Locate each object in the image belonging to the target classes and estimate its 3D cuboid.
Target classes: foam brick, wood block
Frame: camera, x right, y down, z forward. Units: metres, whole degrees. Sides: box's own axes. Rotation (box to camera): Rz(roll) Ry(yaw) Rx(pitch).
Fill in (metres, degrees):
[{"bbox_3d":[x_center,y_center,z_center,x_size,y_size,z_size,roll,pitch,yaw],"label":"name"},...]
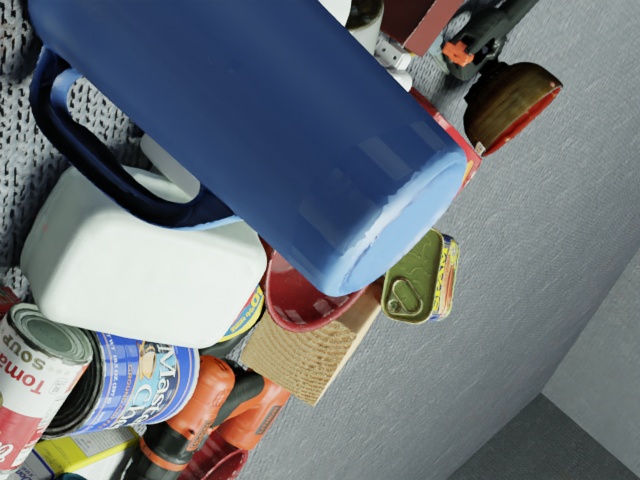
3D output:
[{"bbox_3d":[0.082,-0.203,0.902,0.078,0.053,0.051,-52,160,12],"label":"foam brick"},{"bbox_3d":[0.003,0.082,1.117,0.091,0.090,0.206,-61,174,17],"label":"wood block"}]

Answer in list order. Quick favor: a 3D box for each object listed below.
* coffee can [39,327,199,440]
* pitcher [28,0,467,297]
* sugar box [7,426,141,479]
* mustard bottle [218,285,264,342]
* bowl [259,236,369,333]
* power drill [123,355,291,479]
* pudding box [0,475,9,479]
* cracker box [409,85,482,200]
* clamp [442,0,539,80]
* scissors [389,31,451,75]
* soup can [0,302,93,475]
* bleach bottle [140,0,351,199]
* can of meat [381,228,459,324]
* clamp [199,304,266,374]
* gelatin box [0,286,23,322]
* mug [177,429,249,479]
[{"bbox_3d":[-0.175,0.102,0.856,0.103,0.103,0.140,-53,159,12],"label":"coffee can"},{"bbox_3d":[-0.045,-0.078,0.598,0.144,0.243,0.149,-35,163,-35],"label":"pitcher"},{"bbox_3d":[-0.258,0.229,1.003,0.175,0.048,0.093,-11,138,-53],"label":"sugar box"},{"bbox_3d":[-0.091,0.045,0.986,0.096,0.058,0.191,-57,162,-14],"label":"mustard bottle"},{"bbox_3d":[-0.006,0.001,0.962,0.161,0.055,0.162,-30,136,-34],"label":"bowl"},{"bbox_3d":[-0.114,0.192,1.091,0.184,0.057,0.187,-56,161,15],"label":"power drill"},{"bbox_3d":[-0.272,0.154,0.850,0.090,0.039,0.113,-52,157,11],"label":"pudding box"},{"bbox_3d":[0.077,-0.062,1.114,0.164,0.072,0.213,-50,159,6],"label":"cracker box"},{"bbox_3d":[0.177,-0.213,1.088,0.171,0.039,0.120,-30,147,-62],"label":"clamp"},{"bbox_3d":[0.118,-0.205,1.023,0.096,0.016,0.201,-59,162,18],"label":"scissors"},{"bbox_3d":[-0.213,0.103,0.746,0.102,0.068,0.068,-55,159,12],"label":"soup can"},{"bbox_3d":[-0.027,-0.140,0.722,0.251,0.103,0.068,-57,163,25],"label":"bleach bottle"},{"bbox_3d":[0.109,0.038,1.135,0.083,0.057,0.102,11,88,-68],"label":"can of meat"},{"bbox_3d":[-0.119,0.131,1.118,0.209,0.036,0.165,-34,155,-43],"label":"clamp"},{"bbox_3d":[-0.257,0.075,0.749,0.089,0.030,0.073,-54,160,14],"label":"gelatin box"},{"bbox_3d":[-0.147,0.253,1.214,0.093,0.081,0.117,-15,141,-56],"label":"mug"}]
